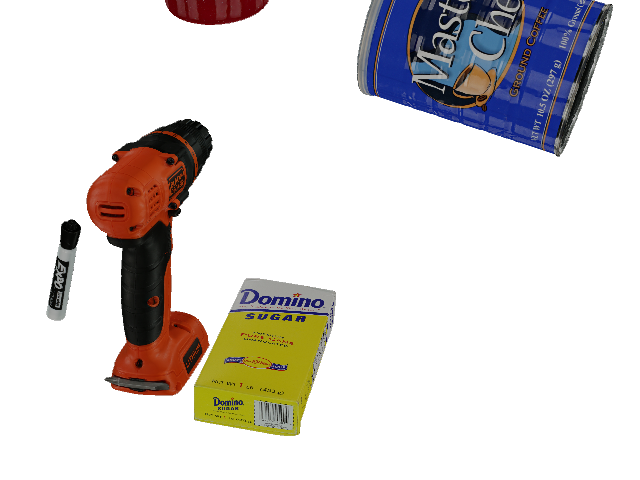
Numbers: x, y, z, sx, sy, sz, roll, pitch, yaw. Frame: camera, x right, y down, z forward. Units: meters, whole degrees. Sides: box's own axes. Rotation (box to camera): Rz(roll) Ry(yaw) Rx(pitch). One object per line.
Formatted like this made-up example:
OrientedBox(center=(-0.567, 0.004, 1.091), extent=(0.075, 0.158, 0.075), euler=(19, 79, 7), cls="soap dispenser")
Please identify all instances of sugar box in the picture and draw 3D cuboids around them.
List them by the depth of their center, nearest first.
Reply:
OrientedBox(center=(-0.046, 0.100, 0.965), extent=(0.093, 0.048, 0.176), euler=(9, 33, 7), cls="sugar box")

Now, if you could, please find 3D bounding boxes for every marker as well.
OrientedBox(center=(-0.251, 0.029, 1.046), extent=(0.020, 0.121, 0.020), euler=(13, 36, -10), cls="marker")

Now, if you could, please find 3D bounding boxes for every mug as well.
OrientedBox(center=(-0.092, -0.214, 0.796), extent=(0.117, 0.081, 0.093), euler=(1, 39, 5), cls="mug")

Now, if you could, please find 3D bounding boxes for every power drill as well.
OrientedBox(center=(-0.123, 0.010, 0.824), extent=(0.057, 0.188, 0.184), euler=(3, 22, 13), cls="power drill")

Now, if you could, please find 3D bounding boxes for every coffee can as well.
OrientedBox(center=(0.108, -0.126, 0.706), extent=(0.140, 0.103, 0.102), euler=(20, 5, 14), cls="coffee can")
